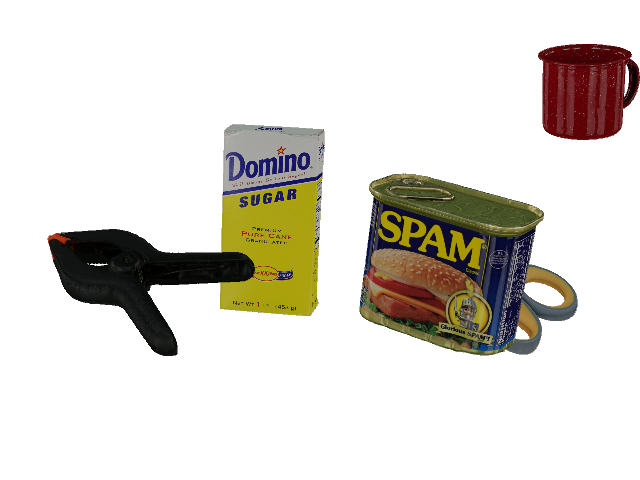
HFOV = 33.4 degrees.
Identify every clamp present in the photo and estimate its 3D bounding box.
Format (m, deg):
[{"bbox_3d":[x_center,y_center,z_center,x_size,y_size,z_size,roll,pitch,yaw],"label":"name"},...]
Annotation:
[{"bbox_3d":[-0.141,0.025,0.860,0.172,0.039,0.120,26,39,29],"label":"clamp"}]

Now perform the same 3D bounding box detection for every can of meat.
[{"bbox_3d":[0.075,0.014,0.642,0.102,0.084,0.057,18,23,29],"label":"can of meat"}]

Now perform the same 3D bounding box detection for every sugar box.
[{"bbox_3d":[-0.047,-0.020,1.020,0.093,0.176,0.048,3,15,8],"label":"sugar box"}]

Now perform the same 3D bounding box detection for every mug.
[{"bbox_3d":[0.282,-0.156,1.109,0.117,0.081,0.093,-15,25,-24],"label":"mug"}]

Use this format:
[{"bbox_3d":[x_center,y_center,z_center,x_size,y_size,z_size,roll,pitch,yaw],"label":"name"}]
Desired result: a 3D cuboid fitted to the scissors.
[{"bbox_3d":[0.129,0.011,0.856,0.096,0.016,0.202,-12,46,-20],"label":"scissors"}]
